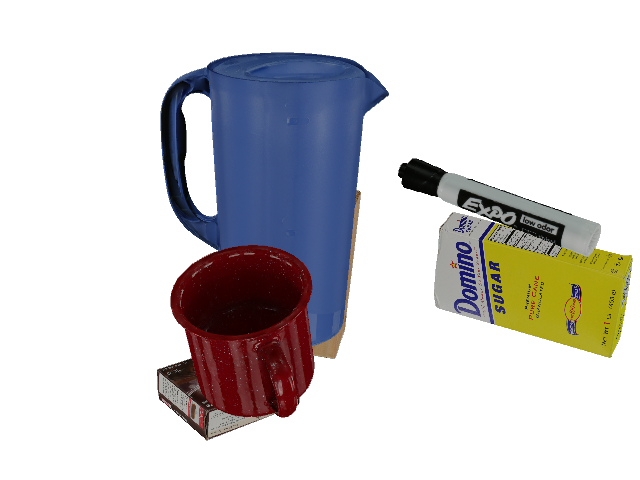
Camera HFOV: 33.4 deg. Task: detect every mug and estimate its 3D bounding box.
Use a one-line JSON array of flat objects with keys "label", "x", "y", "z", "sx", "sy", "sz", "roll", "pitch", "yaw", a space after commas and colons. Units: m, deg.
[{"label": "mug", "x": -0.042, "y": 0.069, "z": 0.706, "sx": 0.093, "sy": 0.081, "sz": 0.117, "roll": -21, "pitch": 41, "yaw": -17}]

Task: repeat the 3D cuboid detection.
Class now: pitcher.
[{"label": "pitcher", "x": -0.041, "y": -0.036, "z": 0.913, "sx": 0.144, "sy": 0.243, "sz": 0.149, "roll": -17, "pitch": 27, "yaw": -42}]

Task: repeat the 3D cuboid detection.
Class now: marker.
[{"label": "marker", "x": 0.097, "y": -0.021, "z": 0.600, "sx": 0.121, "sy": 0.020, "sz": 0.020, "roll": 23, "pitch": 11, "yaw": 27}]

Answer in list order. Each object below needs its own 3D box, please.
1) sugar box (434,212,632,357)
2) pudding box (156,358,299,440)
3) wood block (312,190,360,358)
[{"label": "sugar box", "x": 0.195, "y": 0.040, "z": 0.998, "sx": 0.176, "sy": 0.093, "sz": 0.048, "roll": 13, "pitch": 34, "yaw": 22}, {"label": "pudding box", "x": -0.089, "y": 0.143, "z": 1.041, "sx": 0.113, "sy": 0.039, "sz": 0.090, "roll": -18, "pitch": 30, "yaw": -35}, {"label": "wood block", "x": -0.007, "y": 0.038, "z": 1.404, "sx": 0.090, "sy": 0.206, "sz": 0.090, "roll": 9, "pitch": 23, "yaw": 6}]
